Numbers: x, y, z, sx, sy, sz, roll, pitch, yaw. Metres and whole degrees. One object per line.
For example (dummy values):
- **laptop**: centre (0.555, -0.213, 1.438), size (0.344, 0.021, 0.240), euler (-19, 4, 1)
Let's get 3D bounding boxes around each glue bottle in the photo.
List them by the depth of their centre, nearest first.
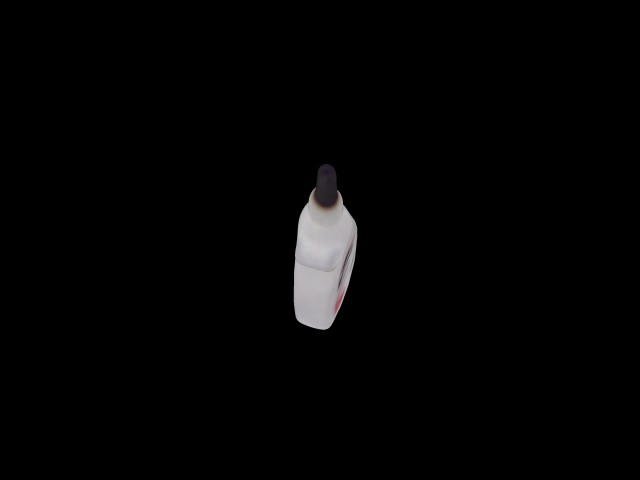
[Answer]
- **glue bottle**: centre (0.004, 0.001, 0.400), size (0.037, 0.173, 0.078), euler (13, 64, 7)
